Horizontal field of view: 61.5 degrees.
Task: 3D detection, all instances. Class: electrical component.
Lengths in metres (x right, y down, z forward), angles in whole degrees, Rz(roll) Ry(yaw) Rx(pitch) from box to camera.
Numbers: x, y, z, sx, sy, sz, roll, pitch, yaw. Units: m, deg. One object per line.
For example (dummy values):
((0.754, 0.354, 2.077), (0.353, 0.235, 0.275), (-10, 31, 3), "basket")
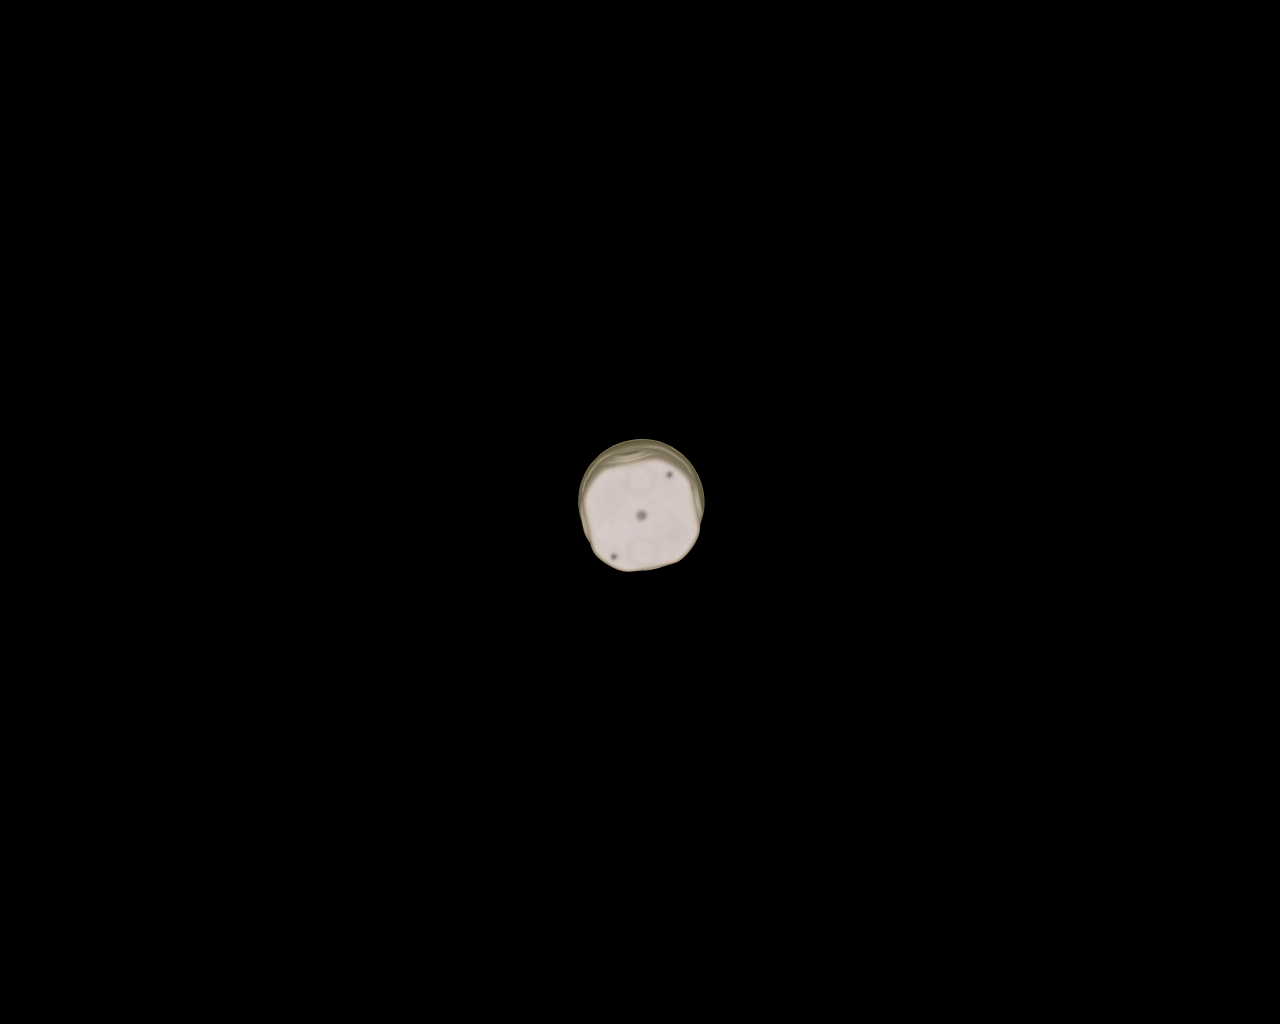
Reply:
((0.001, -0.003, 0.650), (0.080, 0.080, 0.051), (0, 12, 0), "electrical component")
